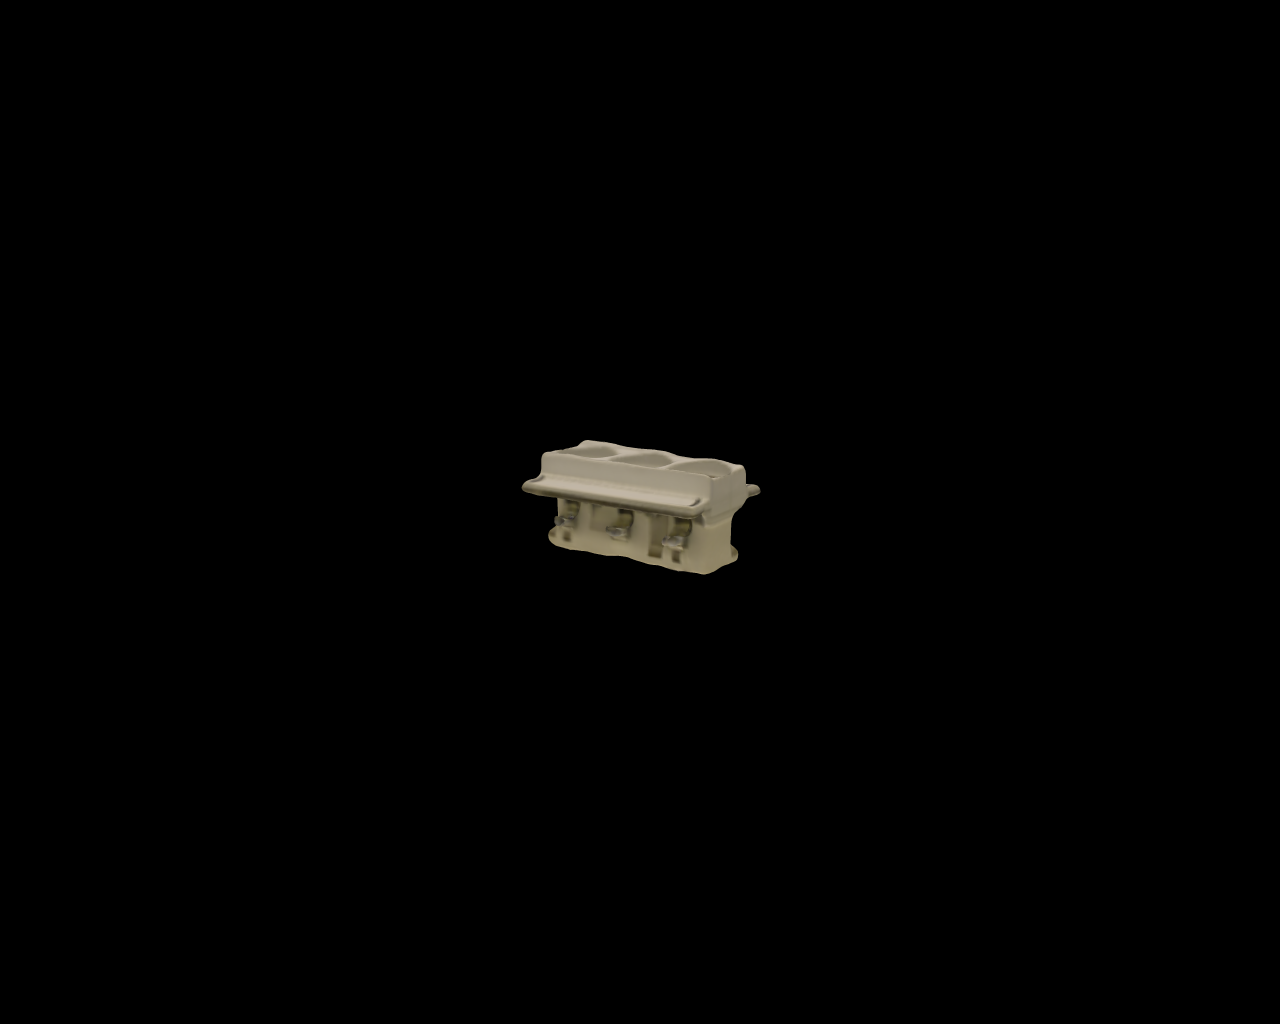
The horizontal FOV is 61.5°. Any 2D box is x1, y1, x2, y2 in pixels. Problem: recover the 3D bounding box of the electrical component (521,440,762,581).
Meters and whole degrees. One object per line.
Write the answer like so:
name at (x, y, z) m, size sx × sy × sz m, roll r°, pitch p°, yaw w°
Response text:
electrical component at (0.001, -0.003, 0.650) m, size 0.121 × 0.063 × 0.079 m, roll 10°, pitch 18°, yaw 33°
